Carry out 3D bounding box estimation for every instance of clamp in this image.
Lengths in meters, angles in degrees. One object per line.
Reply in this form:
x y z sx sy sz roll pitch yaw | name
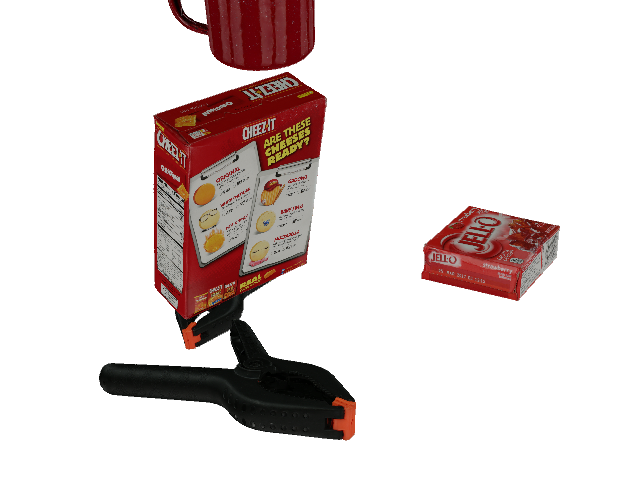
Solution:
-0.051 0.113 0.874 0.210 0.036 0.164 12 20 31 | clamp
-0.110 0.063 1.252 0.120 0.039 0.171 -4 37 16 | clamp

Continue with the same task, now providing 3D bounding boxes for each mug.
-0.058 -0.180 0.801 0.117 0.081 0.093 1 36 5 | mug

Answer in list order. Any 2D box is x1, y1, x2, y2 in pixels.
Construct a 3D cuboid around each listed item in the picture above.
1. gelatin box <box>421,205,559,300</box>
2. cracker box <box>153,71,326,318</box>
0.124 0.007 0.771 0.073 0.030 0.089 14 26 26 | gelatin box
-0.085 -0.046 1.072 0.163 0.214 0.072 -24 47 -33 | cracker box
